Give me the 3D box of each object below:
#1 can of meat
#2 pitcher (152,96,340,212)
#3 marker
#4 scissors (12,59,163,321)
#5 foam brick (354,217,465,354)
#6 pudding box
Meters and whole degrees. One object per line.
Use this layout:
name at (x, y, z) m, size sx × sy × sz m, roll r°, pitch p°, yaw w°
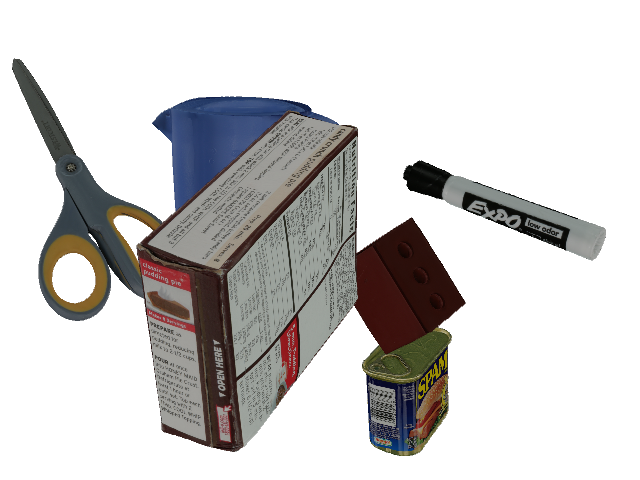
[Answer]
can of meat at (0.082, 0.137, 0.987) m, size 0.058 × 0.084 × 0.101 m, roll 9°, pitch 26°, yaw 27°
pitcher at (-0.067, -0.015, 1.019) m, size 0.144 × 0.243 × 0.149 m, roll -11°, pitch 19°, yaw -38°
marker at (0.100, -0.019, 0.600) m, size 0.121 × 0.020 × 0.020 m, roll 23°, pitch 11°, yaw 27°
scissors at (-0.170, -0.028, 0.679) m, size 0.096 × 0.202 × 0.016 m, roll -39°, pitch -16°, yaw -24°
foam brick at (0.058, 0.034, 0.788) m, size 0.052 × 0.078 × 0.051 m, roll -32°, pitch -1°, yaw -45°
pudding box at (-0.023, 0.014, 0.421) m, size 0.039 × 0.090 × 0.113 m, roll 13°, pitch 37°, yaw 22°
